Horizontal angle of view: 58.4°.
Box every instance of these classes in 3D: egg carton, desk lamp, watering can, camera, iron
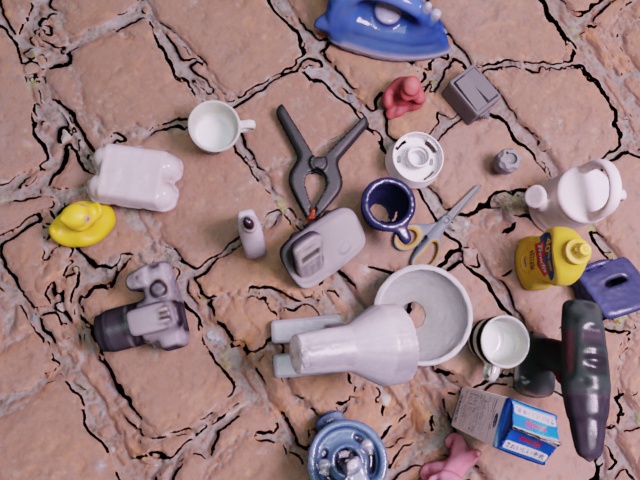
[{"bbox_3d":[-0.307,-0.104,0.958,0.150,0.069,0.107,7,80,-4],"label":"egg carton"},{"bbox_3d":[0.029,0.166,0.874,0.203,0.213,0.118,-5,81,-6],"label":"desk lamp"},{"bbox_3d":[0.431,-0.071,0.959,0.173,0.194,0.101,-25,84,-8],"label":"watering can"},{"bbox_3d":[-0.288,0.116,0.909,0.137,0.100,0.143,-14,83,-7],"label":"camera"},{"bbox_3d":[0.126,-0.401,1.009,0.258,0.141,0.119,14,80,-3],"label":"iron"}]

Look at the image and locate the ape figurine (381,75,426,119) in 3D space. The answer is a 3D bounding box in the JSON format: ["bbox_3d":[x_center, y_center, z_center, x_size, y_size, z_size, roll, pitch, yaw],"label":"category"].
[{"bbox_3d":[0.152,-0.261,1.015,0.078,0.092,0.076,16,80,-2],"label":"ape figurine"}]

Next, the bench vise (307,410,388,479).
[{"bbox_3d":[0.067,0.359,0.844,0.121,0.219,0.207,-40,86,-10],"label":"bench vise"}]

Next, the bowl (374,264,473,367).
[{"bbox_3d":[0.165,0.127,0.964,0.167,0.074,0.167,1,81,-5],"label":"bowl"}]

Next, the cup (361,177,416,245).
[{"bbox_3d":[0.115,-0.041,0.975,0.092,0.095,0.118,-28,84,-9],"label":"cup"}]

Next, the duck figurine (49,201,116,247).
[{"bbox_3d":[-0.393,-0.032,0.930,0.104,0.086,0.077,-23,84,-8],"label":"duck figurine"}]

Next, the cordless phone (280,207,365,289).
[{"bbox_3d":[0.008,0.003,0.912,0.148,0.185,0.094,-38,86,-10],"label":"cordless phone"}]

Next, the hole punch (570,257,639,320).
[{"bbox_3d":[0.503,0.083,0.994,0.109,0.091,0.101,-18,83,-8],"label":"hole punch"}]

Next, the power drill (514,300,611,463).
[{"bbox_3d":[0.384,0.212,0.903,0.075,0.208,0.230,8,80,-4],"label":"power drill"}]

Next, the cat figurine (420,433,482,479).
[{"bbox_3d":[0.212,0.379,0.906,0.067,0.117,0.128,40,80,2],"label":"cat figurine"}]

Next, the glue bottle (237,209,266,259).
[{"bbox_3d":[-0.111,-0.016,0.910,0.037,0.173,0.078,-17,83,-7],"label":"glue bottle"}]
